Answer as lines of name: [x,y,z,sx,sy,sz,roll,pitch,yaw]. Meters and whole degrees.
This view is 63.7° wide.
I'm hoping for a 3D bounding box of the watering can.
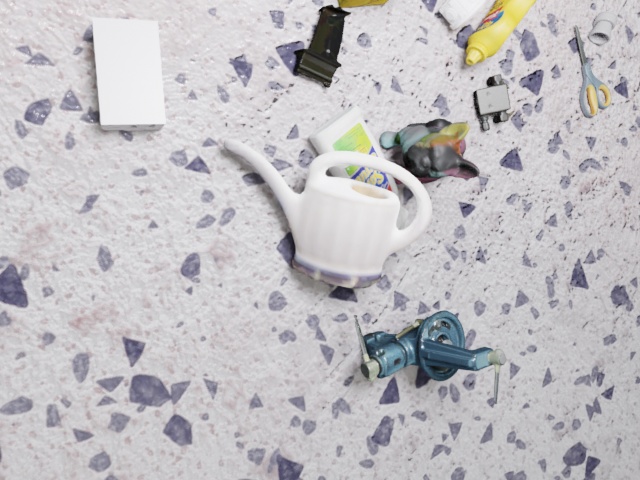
watering can: [0.003,-0.042,0.843,0.348,0.105,0.221,12,109,2]
